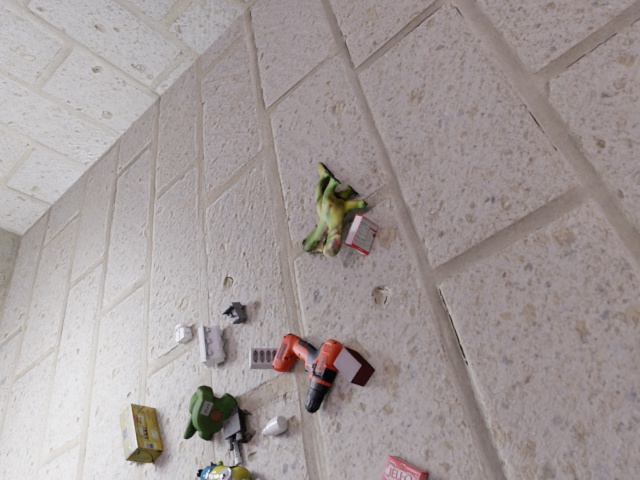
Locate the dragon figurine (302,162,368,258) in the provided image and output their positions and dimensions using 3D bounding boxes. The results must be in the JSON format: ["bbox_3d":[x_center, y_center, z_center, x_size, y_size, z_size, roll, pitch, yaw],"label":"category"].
[{"bbox_3d":[0.005,-0.076,1.511,0.241,0.121,0.416,-57,24,11],"label":"dragon figurine"}]
